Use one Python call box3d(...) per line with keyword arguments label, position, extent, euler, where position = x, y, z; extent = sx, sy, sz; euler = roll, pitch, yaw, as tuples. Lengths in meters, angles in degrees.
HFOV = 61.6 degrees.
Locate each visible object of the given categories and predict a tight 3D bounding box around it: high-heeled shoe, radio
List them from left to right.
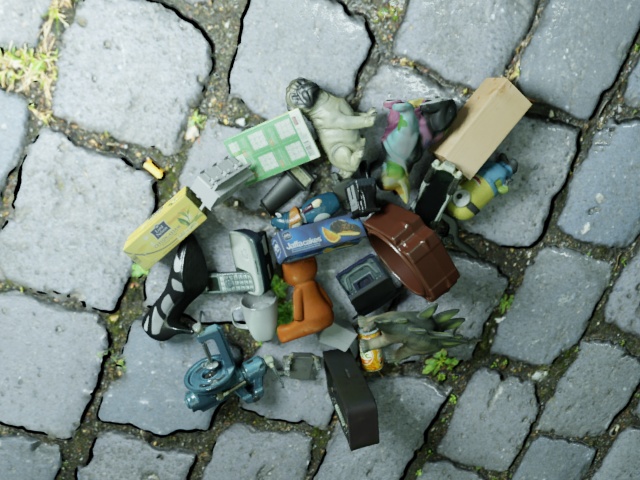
box3d(label="high-heeled shoe", position=(-0.324, 0.101, 1.160), extent=(0.145, 0.086, 0.248), euler=(7, 96, 28))
box3d(label="radio", position=(0.069, 0.363, 1.246), extent=(0.073, 0.230, 0.131), euler=(-10, 114, -9))

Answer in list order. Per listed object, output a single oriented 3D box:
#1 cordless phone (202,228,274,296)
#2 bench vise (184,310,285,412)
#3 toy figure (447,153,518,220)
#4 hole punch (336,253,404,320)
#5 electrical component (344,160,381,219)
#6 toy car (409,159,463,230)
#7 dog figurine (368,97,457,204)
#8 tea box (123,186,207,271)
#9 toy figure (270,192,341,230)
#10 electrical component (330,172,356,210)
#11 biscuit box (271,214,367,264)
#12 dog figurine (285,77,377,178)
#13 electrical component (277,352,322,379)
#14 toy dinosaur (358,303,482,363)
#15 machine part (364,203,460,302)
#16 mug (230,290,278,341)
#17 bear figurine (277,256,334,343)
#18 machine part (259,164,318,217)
box3d(label="cordless phone", position=(-0.201, 0.052, 1.173), extent=(0.184, 0.089, 0.146), euler=(-6, 110, 10))
box3d(label="bench vise", position=(-0.216, 0.279, 1.215), extent=(0.224, 0.129, 0.240), euler=(-19, 116, -7))
box3d(label="toy figure", position=(0.373, -0.118, 1.235), extent=(0.180, 0.082, 0.089), euler=(-36, 110, -2))
box3d(label="hole punch", position=(0.110, 0.108, 1.257), extent=(0.142, 0.092, 0.115), euler=(-34, 142, -3))
box3d(label="electrical component", position=(0.088, -0.109, 1.150), extent=(0.048, 0.075, 0.119), euler=(-10, 88, -20))
box3d(label="toy car", position=(0.248, -0.088, 1.194), extent=(0.074, 0.056, 0.201), euler=(28, 126, 11))
box3d(label="dog figurine", position=(0.199, -0.194, 1.162), extent=(0.192, 0.109, 0.219), euler=(-7, 113, -13))
box3d(label="tea box", position=(-0.316, -0.026, 1.105), extent=(0.169, 0.098, 0.068), euler=(-42, 112, 1))
box3d(label="toy figure", position=(-0.033, -0.057, 1.174), extent=(0.154, 0.058, 0.064), euler=(-25, 131, -6))
box3d(label="electrical component", position=(0.060, -0.115, 1.198), extent=(0.063, 0.021, 0.093), euler=(-24, 111, -5))
box3d(label="biscuit box", position=(-0.002, -0.004, 1.162), extent=(0.203, 0.059, 0.063), euler=(-15, 75, -25))
box3d(label="dog figurine", position=(0.007, -0.232, 1.120), extent=(0.191, 0.121, 0.172), euler=(17, 100, -2))
box3d(label="electrical component", position=(-0.048, 0.302, 1.297), extent=(0.102, 0.045, 0.078), euler=(10, 104, -15))
box3d(label="toy dinosaur", position=(0.236, 0.220, 1.246), extent=(0.199, 0.105, 0.471), euler=(-17, 159, 30))
box3d(label="machine part", position=(0.194, 0.028, 1.171), extent=(0.087, 0.202, 0.200), euler=(-40, 117, -9))
box3d(label="mug", position=(-0.144, 0.179, 1.220), extent=(0.110, 0.081, 0.107), euler=(-12, 118, -7))
box3d(label="bear figurine", position=(-0.047, 0.117, 1.213), extent=(0.120, 0.132, 0.195), euler=(-19, 84, -49))
box3d(label="machine part", position=(-0.075, -0.110, 1.163), extent=(0.139, 0.039, 0.084), euler=(-47, 119, 3))
